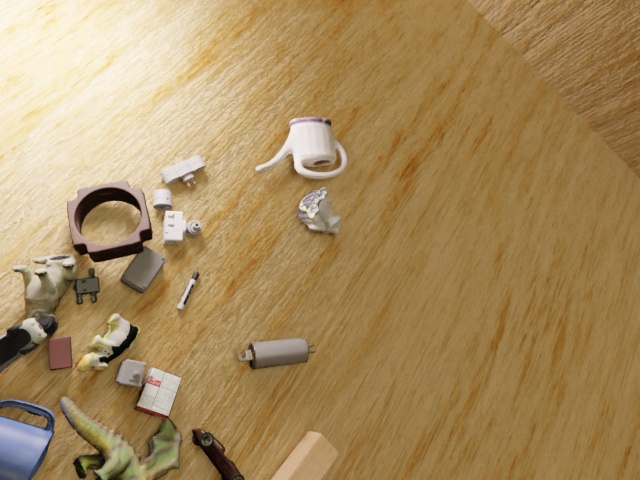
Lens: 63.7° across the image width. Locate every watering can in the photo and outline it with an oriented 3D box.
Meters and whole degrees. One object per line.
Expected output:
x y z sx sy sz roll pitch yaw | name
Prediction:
-0.061 -0.317 1.757 0.348 0.102 0.227 -1 74 -27 | watering can

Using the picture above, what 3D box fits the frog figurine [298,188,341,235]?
0.005 -0.087 1.735 0.156 0.122 0.140 48 43 -48 | frog figurine

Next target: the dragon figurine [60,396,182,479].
-0.469 0.540 1.303 0.245 0.120 0.412 -18 83 -47 | dragon figurine
